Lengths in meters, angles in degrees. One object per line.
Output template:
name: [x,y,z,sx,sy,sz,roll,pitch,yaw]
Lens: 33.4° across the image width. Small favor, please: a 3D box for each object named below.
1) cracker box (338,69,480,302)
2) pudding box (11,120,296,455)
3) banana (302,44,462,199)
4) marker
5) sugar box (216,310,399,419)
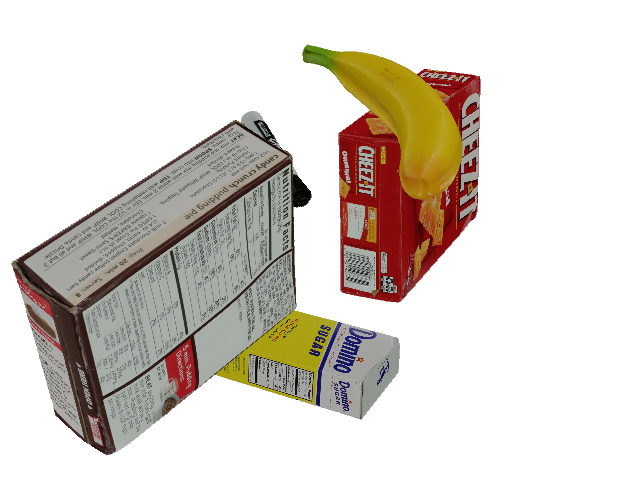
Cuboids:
cracker box: [0.092,-0.059,1.044,0.072,0.164,0.213,11,28,25]
pudding box: [-0.059,0.018,0.422,0.039,0.090,0.113,30,52,28]
banana: [0.049,-0.076,0.671,0.069,0.037,0.198,-9,33,-17]
marker: [-0.037,-0.067,0.877,0.020,0.020,0.121,0,38,-29]
sugar box: [-0.023,0.104,0.989,0.176,0.048,0.093,10,26,22]
